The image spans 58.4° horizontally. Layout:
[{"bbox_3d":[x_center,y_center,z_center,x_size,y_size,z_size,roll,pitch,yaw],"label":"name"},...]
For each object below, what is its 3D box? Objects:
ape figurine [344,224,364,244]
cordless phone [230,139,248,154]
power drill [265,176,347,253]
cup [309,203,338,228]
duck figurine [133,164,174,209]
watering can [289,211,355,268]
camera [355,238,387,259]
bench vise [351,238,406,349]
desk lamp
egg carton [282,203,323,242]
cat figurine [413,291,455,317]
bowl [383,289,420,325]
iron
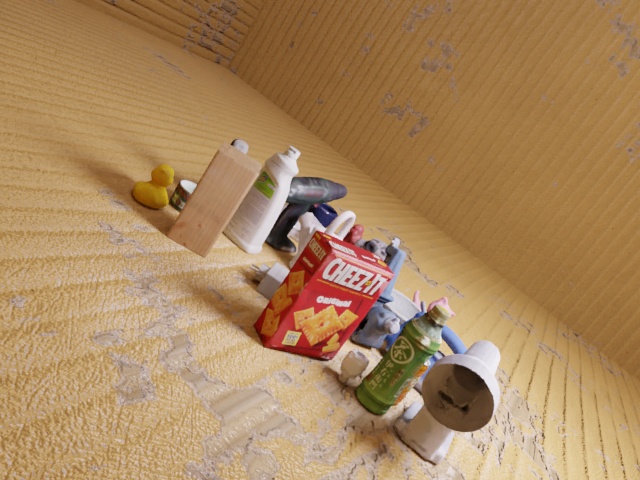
[{"bbox_3d":[0.103,-0.011,1.795,0.076,0.092,0.077,29,17,-21],"label":"ape figurine"},{"bbox_3d":[-0.207,-0.152,1.401,0.094,0.185,0.148,42,17,24],"label":"cordless phone"},{"bbox_3d":[-0.049,-0.073,1.446,0.075,0.208,0.230,44,18,30],"label":"power drill"},{"bbox_3d":[-0.002,-0.064,1.731,0.091,0.095,0.118,39,16,15],"label":"cup"},{"bbox_3d":[-0.343,-0.120,1.209,0.077,0.086,0.104,33,16,-7],"label":"duck figurine"},{"bbox_3d":[0.012,0.005,1.368,0.173,0.194,0.101,35,15,1],"label":"watering can"},{"bbox_3d":[0.179,0.056,1.735,0.143,0.100,0.137,42,17,25],"label":"camera"},{"bbox_3d":[0.140,0.116,1.254,0.122,0.219,0.206,16,24,-49],"label":"bench vise"},{"bbox_3d":[0.225,0.271,0.981,0.117,0.213,0.204,39,16,15],"label":"desk lamp"},{"bbox_3d":[-0.057,-0.041,1.596,0.151,0.069,0.107,21,20,-40],"label":"egg carton"},{"bbox_3d":[0.296,0.190,1.548,0.127,0.117,0.067,37,16,9],"label":"cat figurine"},{"bbox_3d":[0.183,0.187,1.406,0.168,0.074,0.167,32,16,-10],"label":"bowl"},{"bbox_3d":[0.261,0.258,1.231,0.257,0.141,0.119,43,18,28],"label":"iron"}]
